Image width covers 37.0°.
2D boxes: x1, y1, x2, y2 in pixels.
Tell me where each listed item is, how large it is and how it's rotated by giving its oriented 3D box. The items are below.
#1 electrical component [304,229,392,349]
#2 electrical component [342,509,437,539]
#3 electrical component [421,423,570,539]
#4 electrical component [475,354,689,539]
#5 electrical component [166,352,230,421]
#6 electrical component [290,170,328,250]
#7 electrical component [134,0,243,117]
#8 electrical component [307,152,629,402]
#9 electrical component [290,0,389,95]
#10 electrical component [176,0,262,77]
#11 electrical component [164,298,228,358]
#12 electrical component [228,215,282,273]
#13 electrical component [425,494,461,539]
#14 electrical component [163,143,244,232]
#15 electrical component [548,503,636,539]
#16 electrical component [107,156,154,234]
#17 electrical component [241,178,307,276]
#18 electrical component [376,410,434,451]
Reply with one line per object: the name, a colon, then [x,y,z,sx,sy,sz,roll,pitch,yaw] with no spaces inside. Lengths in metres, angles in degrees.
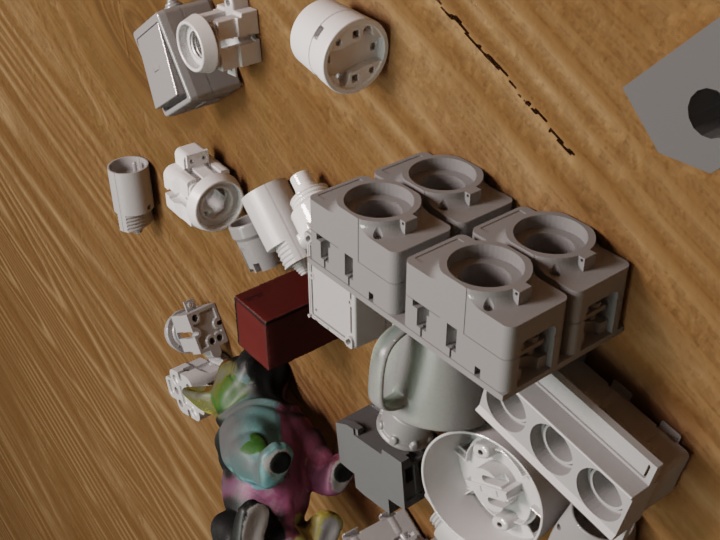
electrical component: [0.000,0.000,0.826,0.062,0.061,0.096,33,135,43]
electrical component: [0.001,0.262,0.940,0.063,0.121,0.078,58,148,19]
electrical component: [0.100,0.152,0.774,0.099,0.064,0.099,35,137,40]
electrical component: [0.141,0.101,0.682,0.121,0.063,0.078,43,142,32]
electrical component: [-0.164,0.123,1.155,0.078,0.057,0.058,17,124,51]
electrical component: [-0.036,-0.050,0.863,0.062,0.048,0.048,64,149,17]
electrical component: [-0.155,-0.188,0.931,0.062,0.061,0.096,-12,100,58]
electrical component: [0.064,-0.008,0.683,0.186,0.105,0.060,34,137,40]
electrical component: [-0.016,-0.158,0.752,0.047,0.055,0.055,42,141,40]
electrical component: [-0.115,-0.188,0.877,0.048,0.055,0.066,31,134,43]
electrical component: [-0.177,0.064,1.148,0.055,0.048,0.066,-10,102,50]
electrical component: [-0.092,-0.025,0.967,0.040,0.040,0.046,6,121,55]
electrical component: [0.077,0.200,0.862,0.062,0.043,0.043,51,146,25]
electrical component: [-0.144,-0.071,0.997,0.057,0.058,0.078,38,139,42]
electrical component: [0.168,0.200,0.725,0.079,0.043,0.077,43,142,33]
electrical component: [-0.244,-0.076,1.154,0.043,0.043,0.081,32,135,42]
electrical component: [-0.064,-0.033,0.915,0.081,0.043,0.043,63,148,4]
electrical component: [0.042,0.109,0.853,0.048,0.048,0.062,45,136,30]
